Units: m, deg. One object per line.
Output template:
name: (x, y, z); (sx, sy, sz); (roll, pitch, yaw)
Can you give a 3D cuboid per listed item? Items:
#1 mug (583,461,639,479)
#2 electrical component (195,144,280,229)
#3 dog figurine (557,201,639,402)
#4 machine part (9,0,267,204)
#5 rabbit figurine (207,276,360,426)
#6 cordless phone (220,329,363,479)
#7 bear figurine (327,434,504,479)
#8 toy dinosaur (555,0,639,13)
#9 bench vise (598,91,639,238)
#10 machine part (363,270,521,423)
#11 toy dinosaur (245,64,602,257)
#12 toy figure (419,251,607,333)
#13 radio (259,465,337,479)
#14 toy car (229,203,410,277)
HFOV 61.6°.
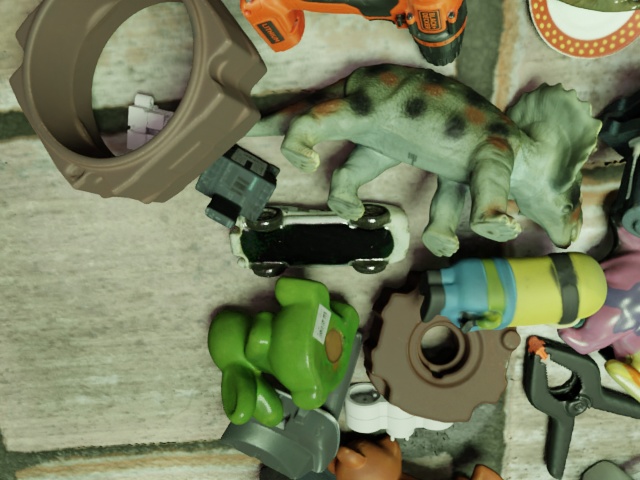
mug: (0.397, 0.334, 0.694); (0.081, 0.107, 0.109); (37, 103, -13)
electrical component: (-0.086, -0.057, 0.549); (0.075, 0.119, 0.047); (30, 108, -7)
dog figurine: (0.368, 0.053, 0.573); (0.192, 0.108, 0.219); (42, 108, 24)
machine part: (-0.168, -0.151, 0.491); (0.201, 0.087, 0.201); (-38, 76, 14)
rabbit figurine: (-0.056, 0.129, 0.613); (0.170, 0.121, 0.159); (-5, 68, 32)
cordless phone: (-0.032, 0.179, 0.663); (0.147, 0.088, 0.184); (18, 88, 22)
bear figurine: (0.115, 0.310, 0.700); (0.196, 0.132, 0.120); (36, 147, 18)
toy dinosaur: (0.100, -0.328, 0.455); (0.471, 0.105, 0.198); (41, 104, -15)
bench vise: (0.356, -0.107, 0.457); (0.129, 0.240, 0.223); (44, 63, -7)
machine part: (0.137, 0.122, 0.619); (0.179, 0.056, 0.179); (0, 91, -4)
toy dinosaur: (0.096, -0.105, 0.529); (0.405, 0.131, 0.192); (25, 66, 4)
toy figure: (0.195, 0.053, 0.547); (0.180, 0.089, 0.082); (0, 81, -3)
radio: (0.017, 0.391, 0.707); (0.073, 0.131, 0.229); (-40, 105, 12)
toy car: (-0.001, -0.002, 0.603); (0.202, 0.056, 0.073); (-2, 116, 3)
